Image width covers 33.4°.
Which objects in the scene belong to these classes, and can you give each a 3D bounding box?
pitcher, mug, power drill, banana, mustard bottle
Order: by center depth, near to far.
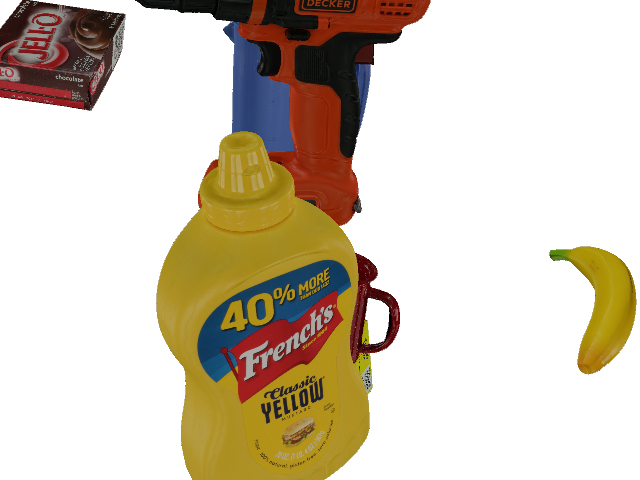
[{"bbox_3d":[-0.027,0.036,0.500,0.096,0.192,0.058,-20,38,-21],"label":"mustard bottle"},{"bbox_3d":[-0.033,-0.097,0.659,0.184,0.188,0.057,1,37,-11],"label":"power drill"},{"bbox_3d":[0.008,0.059,0.876,0.117,0.081,0.093,11,20,12],"label":"mug"},{"bbox_3d":[0.265,0.057,1.010,0.070,0.037,0.197,-28,24,18],"label":"banana"},{"bbox_3d":[-0.039,-0.150,1.309,0.144,0.243,0.149,-6,27,-26],"label":"pitcher"}]

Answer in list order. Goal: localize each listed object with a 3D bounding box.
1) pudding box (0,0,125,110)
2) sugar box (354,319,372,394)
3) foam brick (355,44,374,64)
[{"bbox_3d":[-0.214,-0.152,0.864,0.090,0.039,0.113,9,35,0],"label":"pudding box"},{"bbox_3d":[-0.035,0.114,1.130,0.176,0.093,0.048,12,34,25],"label":"sugar box"},{"bbox_3d":[0.009,-0.188,0.968,0.078,0.051,0.053,2,16,-2],"label":"foam brick"}]
